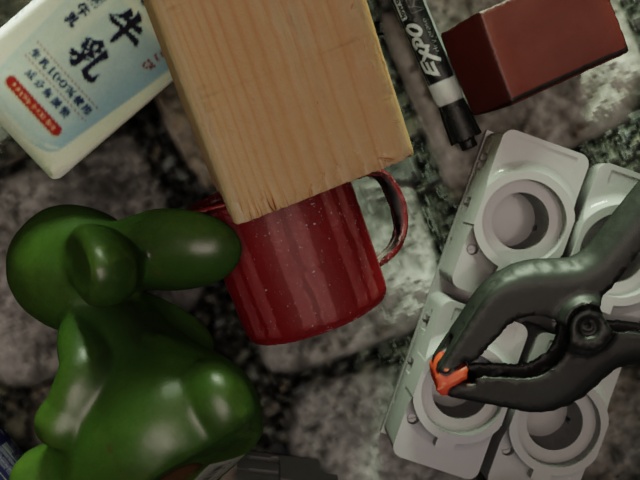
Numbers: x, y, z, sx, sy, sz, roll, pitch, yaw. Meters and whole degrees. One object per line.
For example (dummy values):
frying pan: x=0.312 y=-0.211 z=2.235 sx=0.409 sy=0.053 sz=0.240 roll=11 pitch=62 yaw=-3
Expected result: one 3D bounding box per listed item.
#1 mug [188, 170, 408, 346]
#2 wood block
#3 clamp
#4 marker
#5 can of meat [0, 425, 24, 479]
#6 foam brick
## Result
mug: x=-0.004 y=0.001 z=0.579 sx=0.117 sy=0.093 sz=0.081 roll=-24 pitch=100 yaw=-22
wood block: x=-0.038 y=-0.125 z=0.486 sx=0.090 sy=0.090 sz=0.206 roll=-21 pitch=110 yaw=-6
clamp: x=0.135 y=0.029 z=0.543 sx=0.171 sy=0.039 sz=0.120 roll=-15 pitch=93 yaw=-1
marker: x=0.062 y=-0.107 z=0.604 sx=0.020 sy=0.020 sz=0.121 roll=-23 pitch=94 yaw=-1
can of meat: x=-0.205 y=0.150 z=0.592 sx=0.102 sy=0.057 sz=0.084 roll=-39 pitch=93 yaw=1
foam brick: x=0.115 y=-0.108 z=0.582 sx=0.078 sy=0.053 sz=0.051 roll=-25 pitch=96 yaw=-16
